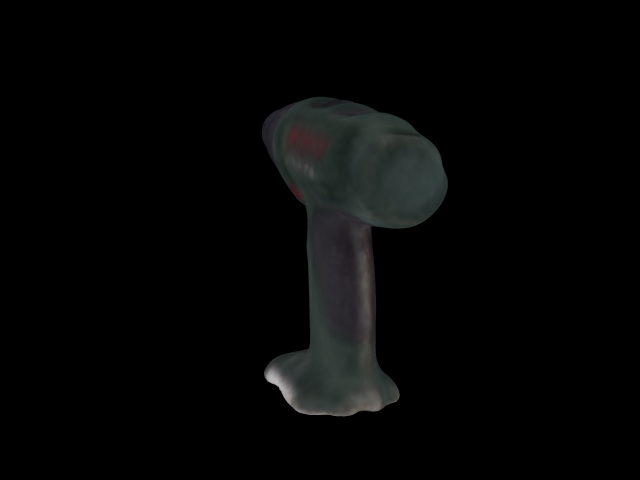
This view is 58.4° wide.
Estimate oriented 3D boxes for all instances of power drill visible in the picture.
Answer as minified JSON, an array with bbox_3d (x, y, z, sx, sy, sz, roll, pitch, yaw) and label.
[{"bbox_3d":[0.004,0.001,0.400,0.076,0.208,0.229,-2,5,-23],"label":"power drill"}]
